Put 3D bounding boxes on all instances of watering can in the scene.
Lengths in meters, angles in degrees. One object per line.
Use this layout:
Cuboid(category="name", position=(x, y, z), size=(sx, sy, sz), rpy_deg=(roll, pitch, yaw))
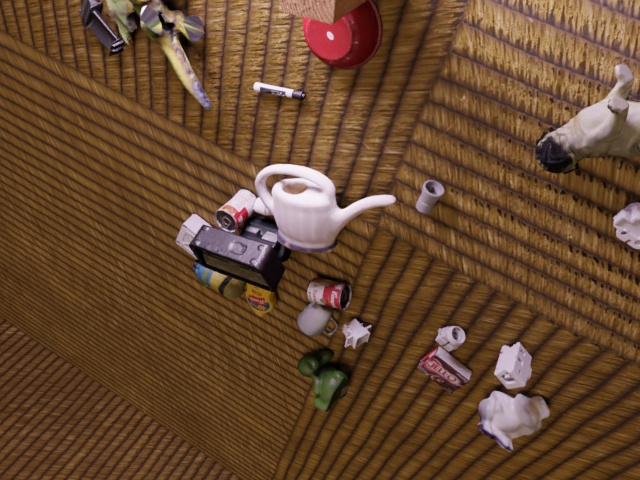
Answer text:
Cuboid(category="watering can", position=(0.004, -0.059, 1.178), size=(0.349, 0.106, 0.219), rpy_deg=(17, 134, 22))

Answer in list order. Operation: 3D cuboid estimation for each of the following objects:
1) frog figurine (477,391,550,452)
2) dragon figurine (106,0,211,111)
Cuboid(category="frog figurine", position=(0.483, 0.431, 1.289), size=(0.138, 0.123, 0.158), rpy_deg=(43, 102, 7))
Cuboid(category="dragon figurine", position=(-0.376, -0.475, 1.118), size=(0.244, 0.124, 0.402), rpy_deg=(19, 135, 45))
